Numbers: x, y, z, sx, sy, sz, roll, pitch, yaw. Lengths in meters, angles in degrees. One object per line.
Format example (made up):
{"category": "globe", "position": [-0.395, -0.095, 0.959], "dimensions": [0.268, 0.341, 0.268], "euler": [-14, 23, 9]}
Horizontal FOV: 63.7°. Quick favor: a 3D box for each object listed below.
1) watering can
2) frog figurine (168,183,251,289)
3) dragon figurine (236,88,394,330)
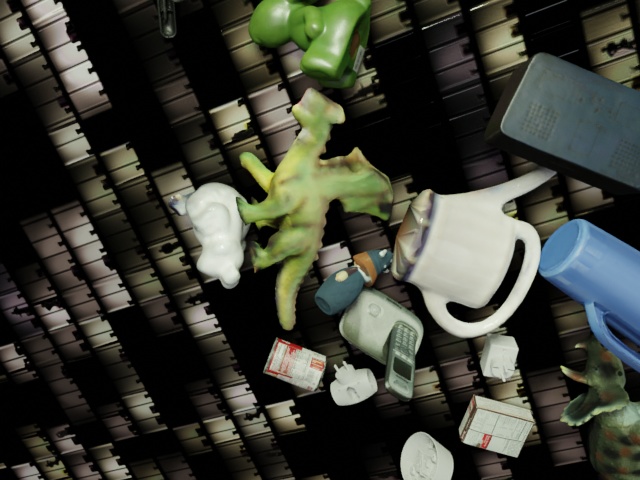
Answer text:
{"category": "watering can", "position": [0.245, -0.018, 0.808], "dimensions": [0.224, 0.105, 0.345], "euler": [20, 98, 0]}
{"category": "frog figurine", "position": [-0.154, -0.010, 0.822], "dimensions": [0.123, 0.162, 0.134], "euler": [-30, 143, -13]}
{"category": "dragon figurine", "position": [0.003, -0.042, 0.833], "dimensions": [0.242, 0.125, 0.402], "euler": [-12, 117, 3]}
